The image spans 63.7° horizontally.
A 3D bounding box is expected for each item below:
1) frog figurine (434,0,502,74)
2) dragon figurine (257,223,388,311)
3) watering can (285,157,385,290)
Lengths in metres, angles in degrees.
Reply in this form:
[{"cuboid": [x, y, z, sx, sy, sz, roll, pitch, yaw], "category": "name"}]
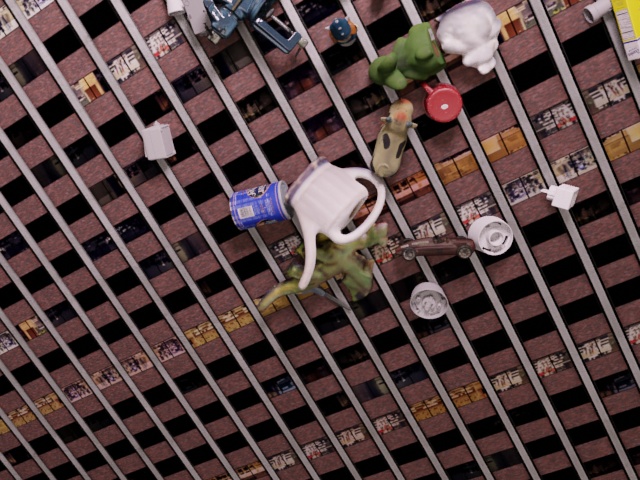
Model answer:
[{"cuboid": [0.339, -0.447, 1.152, 0.138, 0.123, 0.159, -20, 93, -6], "category": "frog figurine"}, {"cuboid": [0.033, 0.090, 1.379, 0.241, 0.124, 0.405, 33, 111, -12], "category": "dragon figurine"}, {"cuboid": [0.004, -0.063, 1.260, 0.226, 0.102, 0.351, 39, 73, 16], "category": "watering can"}]
